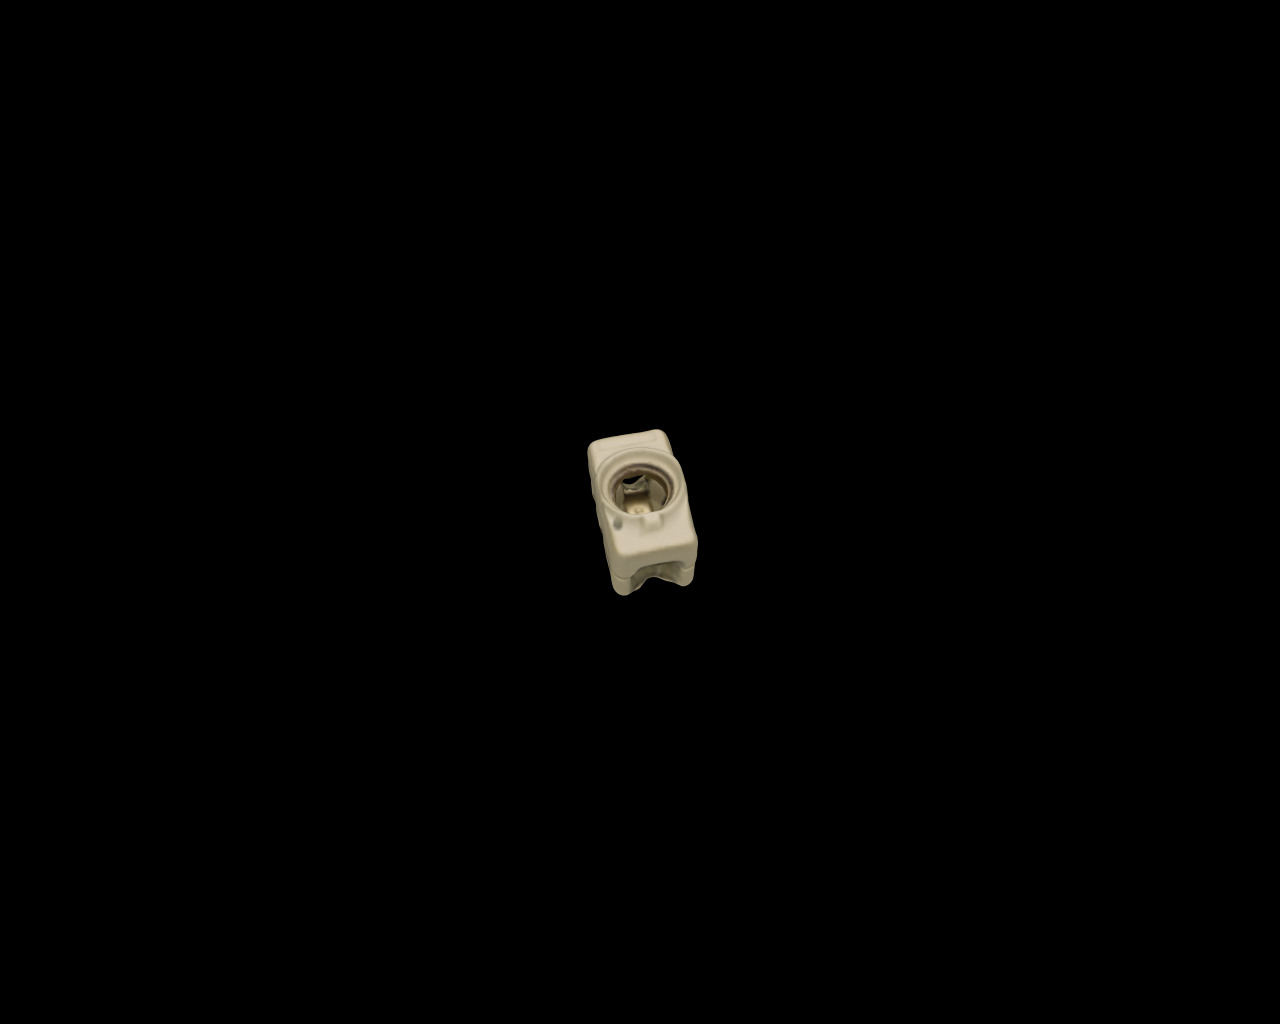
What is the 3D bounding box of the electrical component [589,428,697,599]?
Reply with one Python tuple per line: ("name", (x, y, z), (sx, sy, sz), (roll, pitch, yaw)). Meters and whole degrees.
("electrical component", (0.001, -0.003, 0.650), (0.050, 0.090, 0.055), (-9, -36, -7))
